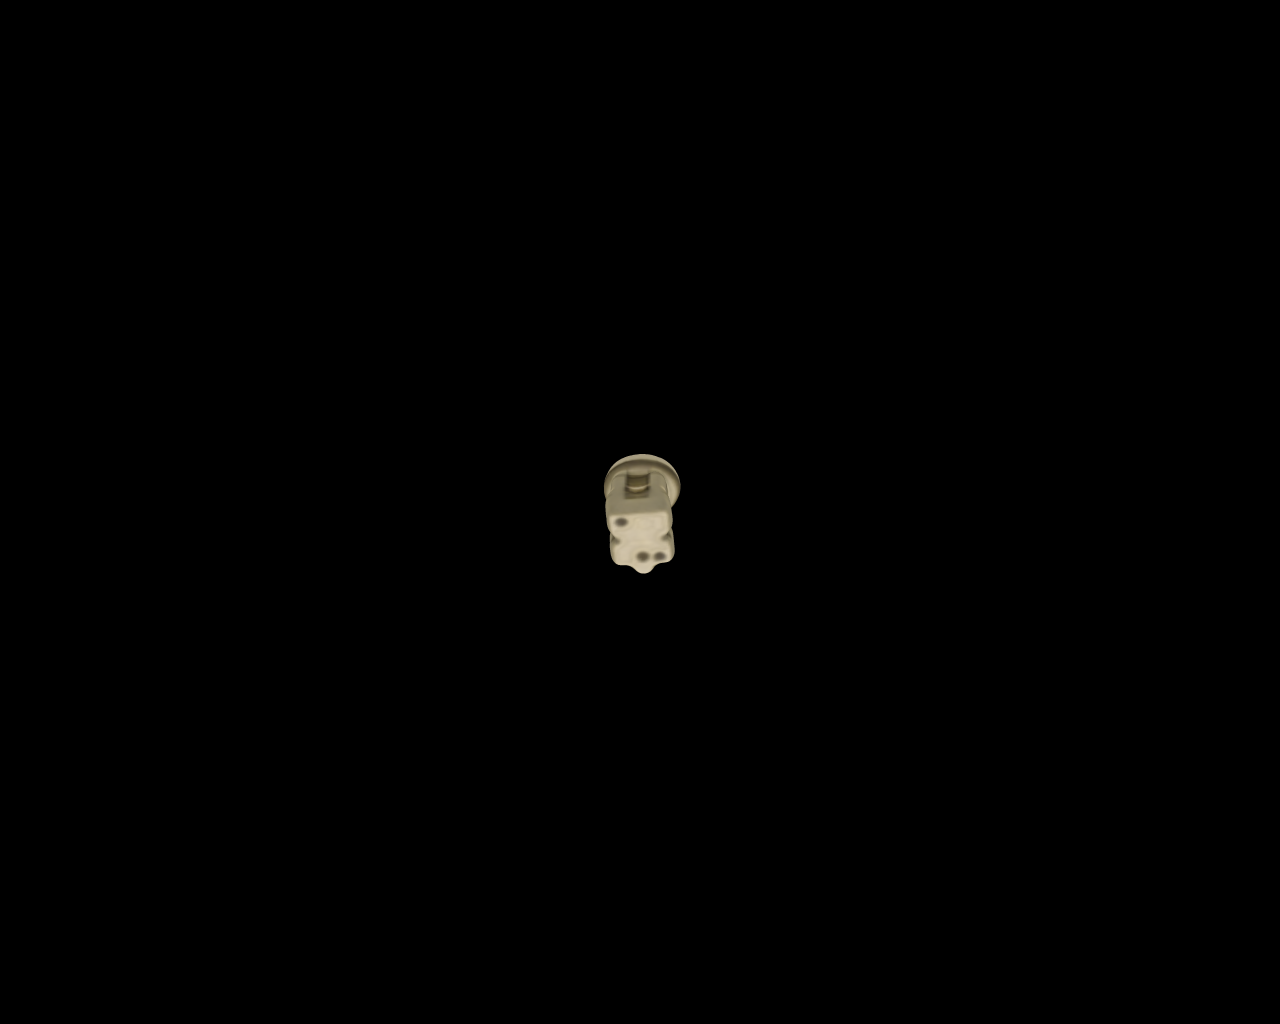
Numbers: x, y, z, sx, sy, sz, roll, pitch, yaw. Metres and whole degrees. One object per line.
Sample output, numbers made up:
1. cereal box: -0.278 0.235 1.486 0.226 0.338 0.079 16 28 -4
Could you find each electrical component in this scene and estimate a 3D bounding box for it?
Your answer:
1. electrical component: 0.001 -0.003 0.650 0.048 0.066 0.055 -2 43 2
